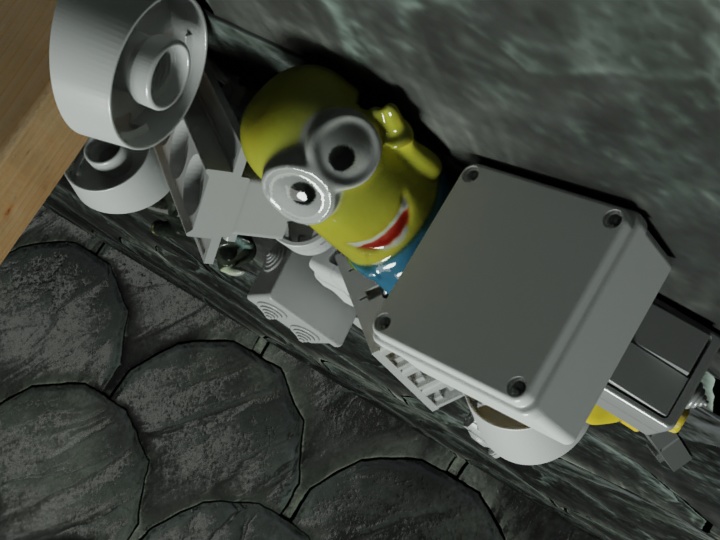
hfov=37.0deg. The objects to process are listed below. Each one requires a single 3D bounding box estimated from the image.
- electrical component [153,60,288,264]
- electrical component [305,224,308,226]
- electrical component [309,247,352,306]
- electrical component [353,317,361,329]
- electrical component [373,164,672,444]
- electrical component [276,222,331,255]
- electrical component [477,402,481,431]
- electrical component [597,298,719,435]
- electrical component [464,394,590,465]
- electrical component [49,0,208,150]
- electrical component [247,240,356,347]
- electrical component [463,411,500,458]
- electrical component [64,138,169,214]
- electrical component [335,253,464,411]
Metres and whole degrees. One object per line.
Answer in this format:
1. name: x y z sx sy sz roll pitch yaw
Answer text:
1. electrical component: -0.083 -0.069 0.655 0.063 0.078 0.121 6 -147 -27
2. electrical component: -0.018 -0.052 0.687 0.055 0.066 0.048 27 139 -21
3. electrical component: 0.000 0.000 0.913 0.056 0.050 0.089 27 169 30
4. electrical component: 0.004 0.037 1.119 0.079 0.043 0.077 27 169 29
5. electrical component: 0.079 0.014 0.535 0.109 0.108 0.056 24 170 44
6. electrical component: -0.043 -0.040 0.840 0.055 0.055 0.047 31 174 13
7. electrical component: 0.132 0.119 1.018 0.047 0.075 0.083 31 171 13
8. electrical component: 0.156 0.049 0.607 0.096 0.061 0.061 31 171 7
9. electrical component: 0.127 0.090 0.811 0.099 0.099 0.064 26 163 35
10. electrical component: -0.130 -0.118 0.594 0.064 0.099 0.099 23 169 17
11. electrical component: -0.044 0.011 0.977 0.100 0.099 0.048 37 157 -28
12. electrical component: 0.150 0.154 1.133 0.051 0.080 0.080 38 171 0
13. electrical component: -0.229 -0.101 1.019 0.099 0.099 0.064 29 164 24
14. electrical component: 0.048 0.040 0.846 0.150 0.062 0.089 48 -162 -58
